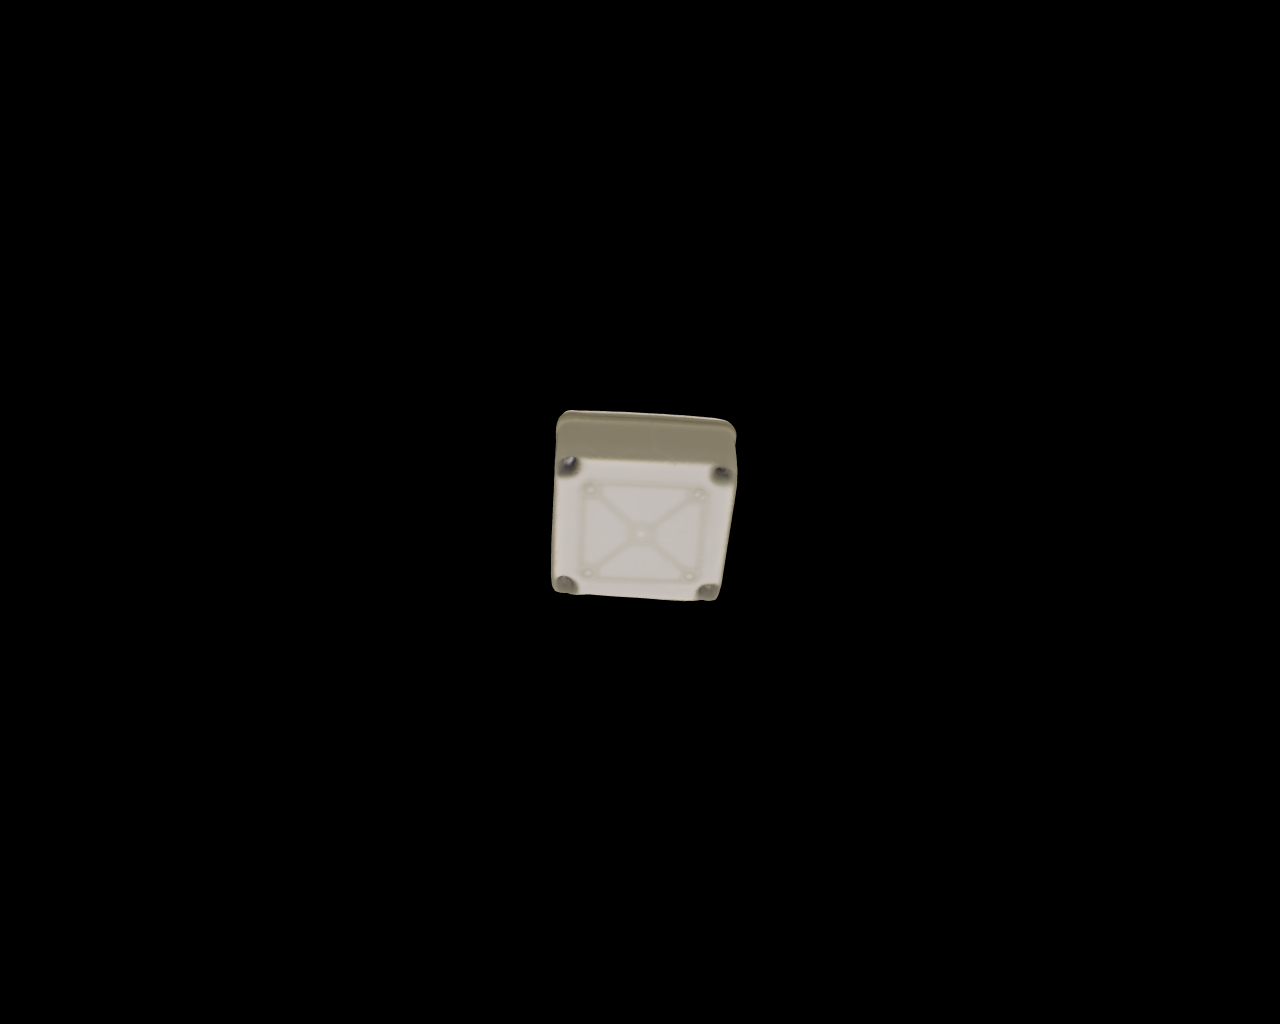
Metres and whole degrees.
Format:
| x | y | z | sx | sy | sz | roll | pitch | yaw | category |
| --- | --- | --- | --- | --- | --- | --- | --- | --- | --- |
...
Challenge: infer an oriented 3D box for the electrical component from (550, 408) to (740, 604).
| x | y | z | sx | sy | sz | roll | pitch | yaw | category |
| --- | --- | --- | --- | --- | --- | --- | --- | --- | --- |
| 0.001 | -0.003 | 0.650 | 0.109 | 0.108 | 0.056 | 3 | 36 | -2 | electrical component |
